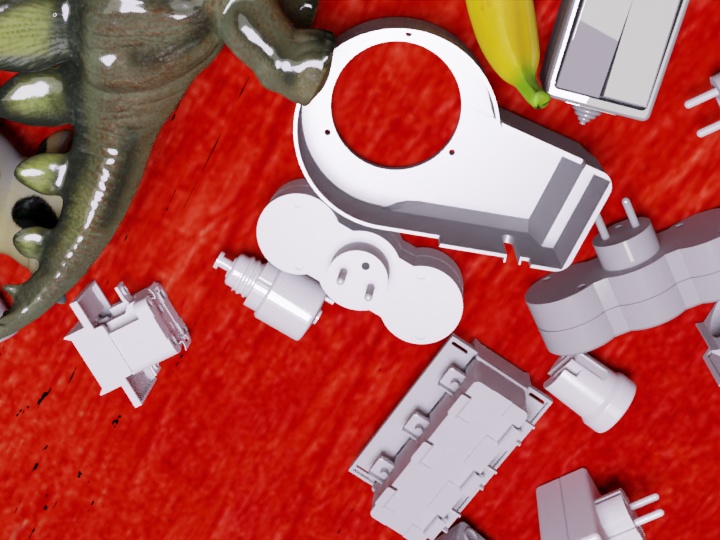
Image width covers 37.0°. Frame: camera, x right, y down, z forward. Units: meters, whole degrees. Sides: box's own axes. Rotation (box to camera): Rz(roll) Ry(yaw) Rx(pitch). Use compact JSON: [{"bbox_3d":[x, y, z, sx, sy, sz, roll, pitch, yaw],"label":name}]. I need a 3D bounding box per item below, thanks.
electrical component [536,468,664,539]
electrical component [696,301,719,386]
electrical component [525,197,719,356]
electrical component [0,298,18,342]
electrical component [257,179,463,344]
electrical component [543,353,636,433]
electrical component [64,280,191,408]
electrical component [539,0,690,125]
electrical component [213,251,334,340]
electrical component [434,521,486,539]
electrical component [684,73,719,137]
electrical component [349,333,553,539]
[{"bbox_3d":[0.160,0.165,0.695,0.076,0.083,0.047,-27,105,14],"label":"electrical component"},{"bbox_3d":[0.250,0.036,0.662,0.064,0.042,0.081,25,111,-5],"label":"electrical component"},{"bbox_3d":[0.164,-0.007,0.649,0.138,0.052,0.073,-23,106,13],"label":"electrical component"},{"bbox_3d":[-0.258,0.018,0.710,0.044,0.044,0.065,-15,103,11],"label":"electrical component"},{"bbox_3d":[0.000,0.000,0.658,0.138,0.073,0.052,30,110,-5],"label":"electrical component"},{"bbox_3d":[0.146,0.075,0.688,0.046,0.040,0.040,36,109,-2],"label":"electrical component"},{"bbox_3d":[-0.150,0.043,0.706,0.064,0.042,0.081,-25,106,12],"label":"electrical component"},{"bbox_3d":[0.141,-0.126,0.605,0.062,0.061,0.096,15,110,1],"label":"electrical component"},{"bbox_3d":[-0.057,0.013,0.686,0.078,0.040,0.040,30,110,-5],"label":"electrical component"},{"bbox_3d":[0.076,0.230,0.720,0.100,0.099,0.048,42,121,-9],"label":"electrical component"},{"bbox_3d":[0.227,-0.102,0.613,0.079,0.044,0.077,-24,105,13],"label":"electrical component"},{"bbox_3d":[0.057,0.113,0.698,0.079,0.063,0.121,34,109,-6],"label":"electrical component"}]
